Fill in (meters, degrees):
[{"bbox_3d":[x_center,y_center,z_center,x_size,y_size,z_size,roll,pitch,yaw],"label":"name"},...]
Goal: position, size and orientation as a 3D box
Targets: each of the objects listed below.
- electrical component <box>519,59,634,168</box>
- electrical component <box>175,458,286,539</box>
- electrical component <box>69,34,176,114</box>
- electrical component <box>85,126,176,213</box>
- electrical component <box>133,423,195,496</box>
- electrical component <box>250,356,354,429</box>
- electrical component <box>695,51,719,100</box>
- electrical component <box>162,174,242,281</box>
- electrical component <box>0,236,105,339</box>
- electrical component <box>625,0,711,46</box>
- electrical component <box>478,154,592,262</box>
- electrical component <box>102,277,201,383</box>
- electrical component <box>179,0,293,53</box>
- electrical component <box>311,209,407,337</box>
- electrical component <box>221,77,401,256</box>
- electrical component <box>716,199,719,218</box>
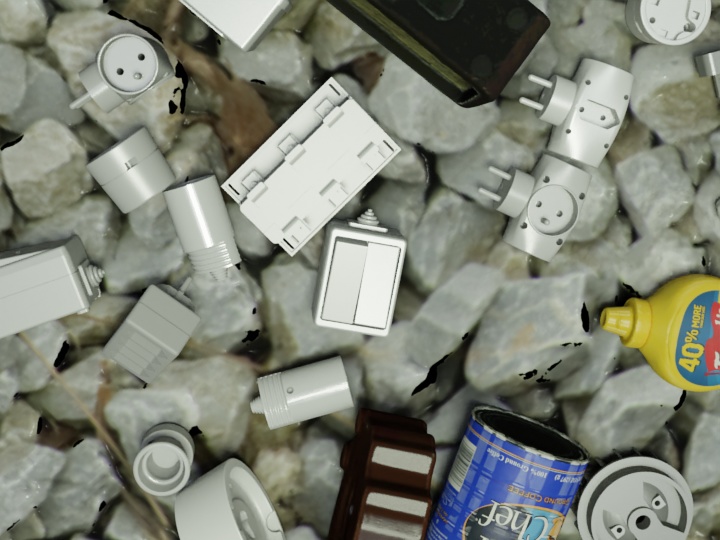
[{"bbox_3d":[0.166,-0.130,0.852,0.079,0.043,0.077,20,98,-7],"label":"electrical component"},{"bbox_3d":[-0.108,0.213,0.863,0.060,0.108,0.108,-26,101,7],"label":"electrical component"},{"bbox_3d":[-0.183,-0.143,0.806,0.079,0.077,0.044,-34,101,3],"label":"electrical component"},{"bbox_3d":[-0.176,-0.076,0.831,0.055,0.055,0.047,-33,104,2],"label":"electrical component"},{"bbox_3d":[-0.158,0.152,0.872,0.045,0.055,0.045,-1,100,-4],"label":"electrical component"},{"bbox_3d":[-0.049,0.101,0.877,0.081,0.043,0.043,-15,101,-1],"label":"electrical component"},{"bbox_3d":[0.312,-0.152,0.852,0.078,0.058,0.057,-15,98,-2],"label":"electrical component"},{"bbox_3d":[-0.122,-0.030,0.848,0.043,0.043,0.081,-18,101,-1],"label":"electrical component"},{"bbox_3d":[-0.248,0.008,0.836,0.096,0.061,0.061,-19,101,-1],"label":"electrical component"},{"bbox_3d":[0.239,-0.203,0.842,0.055,0.047,0.055,-1,100,-4],"label":"electrical component"},{"bbox_3d":[0.134,-0.057,0.862,0.079,0.044,0.077,24,97,-8],"label":"electrical component"},{"bbox_3d":[-0.155,0.037,0.847,0.047,0.083,0.075,36,58,-9],"label":"electrical component"},{"bbox_3d":[-0.105,-0.213,0.784,0.109,0.108,0.056,39,98,-10],"label":"electrical component"},{"bbox_3d":[0.000,0.000,0.854,0.062,0.061,0.096,10,99,-6],"label":"electrical component"},{"bbox_3d":[-0.037,-0.078,0.836,0.121,0.063,0.078,-44,100,4],"label":"electrical component"},{"bbox_3d":[0.322,-0.037,0.885,0.035,0.035,0.061,-36,102,3],"label":"electrical component"}]
